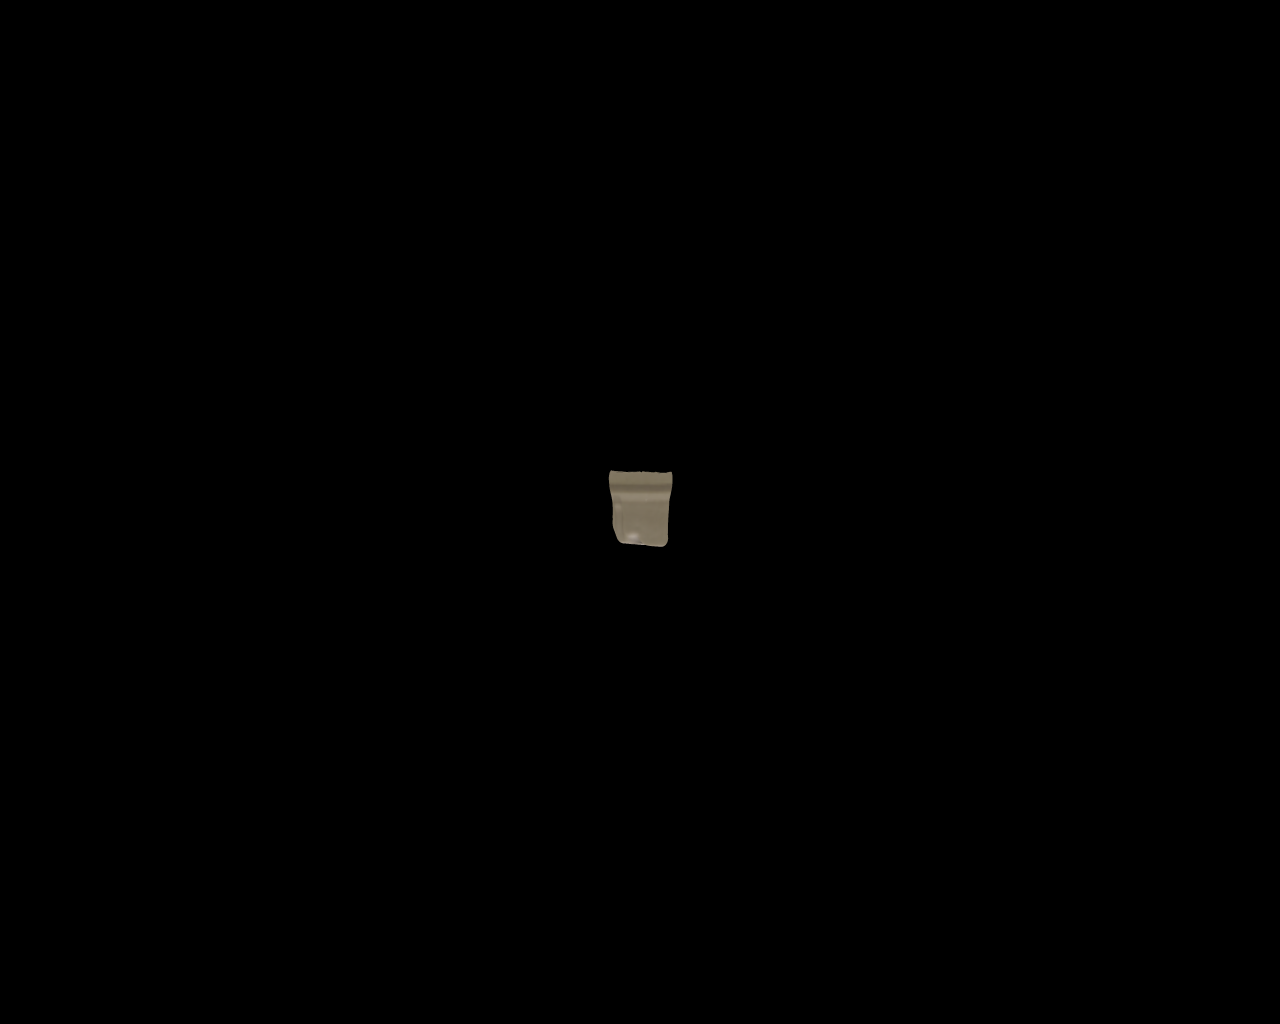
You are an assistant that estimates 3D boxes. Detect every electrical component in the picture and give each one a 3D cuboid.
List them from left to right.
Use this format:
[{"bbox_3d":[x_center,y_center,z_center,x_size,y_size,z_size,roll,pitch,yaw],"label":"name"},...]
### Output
[{"bbox_3d":[0.001,-0.003,0.650,0.040,0.046,0.040,0,2,0],"label":"electrical component"}]
